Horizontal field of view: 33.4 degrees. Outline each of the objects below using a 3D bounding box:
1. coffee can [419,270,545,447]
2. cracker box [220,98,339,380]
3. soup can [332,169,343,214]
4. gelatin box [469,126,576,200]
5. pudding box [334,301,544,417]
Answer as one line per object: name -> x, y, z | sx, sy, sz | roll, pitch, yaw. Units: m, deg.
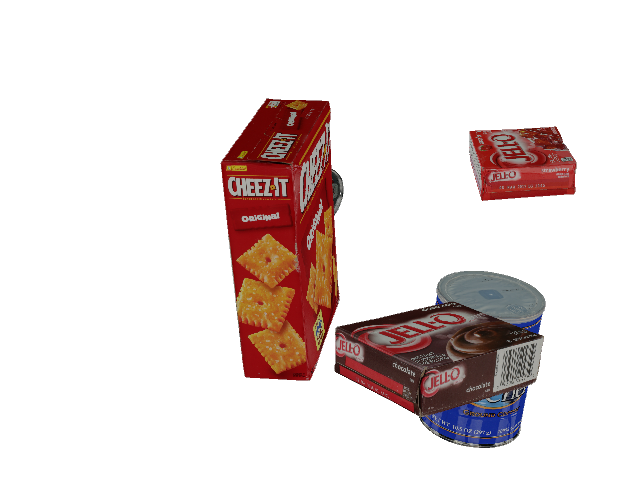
coffee can -> 0.154, 0.113, 1.034 | 0.103, 0.140, 0.103 | 5, 22, -2
cracker box -> -0.029, -0.004, 0.984 | 0.072, 0.214, 0.164 | 2, 27, 11
soup can -> -0.032, -0.064, 1.215 | 0.068, 0.068, 0.102 | 0, 19, -44
gelatin box -> 0.160, -0.063, 0.854 | 0.073, 0.030, 0.089 | -3, 25, 3
pudding box -> 0.079, 0.077, 0.721 | 0.113, 0.039, 0.090 | -7, 18, -37
